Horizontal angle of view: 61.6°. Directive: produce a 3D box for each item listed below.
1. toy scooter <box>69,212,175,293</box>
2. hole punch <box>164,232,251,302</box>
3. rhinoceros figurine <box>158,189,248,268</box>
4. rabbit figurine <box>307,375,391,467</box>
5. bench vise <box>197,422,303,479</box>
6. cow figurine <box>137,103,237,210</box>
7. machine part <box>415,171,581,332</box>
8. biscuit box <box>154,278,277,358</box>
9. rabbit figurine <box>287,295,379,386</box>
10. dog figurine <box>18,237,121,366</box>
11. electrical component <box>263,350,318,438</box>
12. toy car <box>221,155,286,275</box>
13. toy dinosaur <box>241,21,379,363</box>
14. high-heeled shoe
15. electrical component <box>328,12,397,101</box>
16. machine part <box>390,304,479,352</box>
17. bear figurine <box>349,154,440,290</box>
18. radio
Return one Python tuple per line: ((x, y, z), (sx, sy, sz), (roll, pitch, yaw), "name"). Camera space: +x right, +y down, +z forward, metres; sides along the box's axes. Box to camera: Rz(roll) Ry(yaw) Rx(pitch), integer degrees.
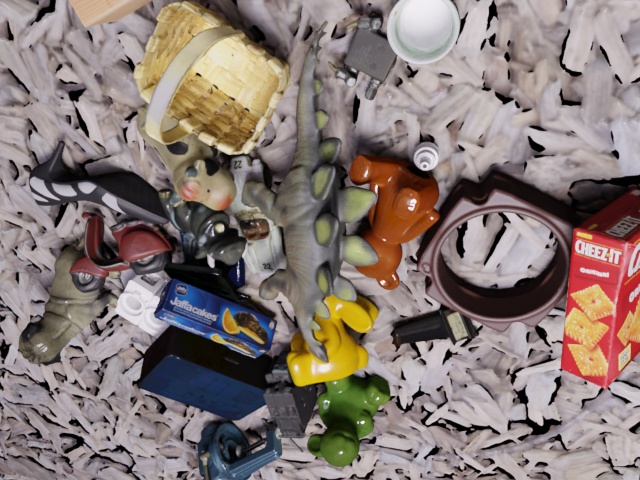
((-0.348, 0.005, 0.923), (0.184, 0.075, 0.135), (-16, 82, 2), "toy scooter")
((-0.187, 0.043, 0.912), (0.142, 0.092, 0.115), (3, 147, 10), "hole punch")
((-0.180, -0.023, 0.820), (0.191, 0.073, 0.112), (30, 130, 45), "rhinoceros figurine")
((0.033, 0.324, 0.940), (0.121, 0.170, 0.159), (27, 120, 1), "rabbit figurine")
((-0.160, 0.441, 1.047), (0.241, 0.224, 0.128), (-32, 122, 13), "bench vise")
((-0.187, -0.122, 0.760), (0.195, 0.127, 0.085), (49, 124, 11), "cow figurine")
((0.255, 0.021, 0.769), (0.201, 0.087, 0.201), (27, 119, 0), "machine part")
((-0.176, 0.135, 0.916), (0.202, 0.063, 0.059), (26, 147, -22), "biscuit box")
((0.012, 0.138, 0.885), (0.162, 0.122, 0.173), (-10, 96, 17), "rabbit figurine")
((-0.452, 0.104, 0.943), (0.121, 0.190, 0.172), (-1, 115, 15), "dog figurine")
((-0.052, 0.268, 0.966), (0.058, 0.115, 0.134), (-7, 117, 16), "electrical component")
((-0.102, -0.037, 0.852), (0.074, 0.056, 0.201), (-5, 116, 18), "toy car")
((-0.011, -0.040, 0.741), (0.199, 0.105, 0.470), (9, 111, 49), "toy dinosaur")
((-0.377, -0.059, 0.901), (0.249, 0.086, 0.145), (36, 121, 2), "high-heeled shoe")
((0.061, -0.243, 0.705), (0.078, 0.045, 0.102), (32, 121, -1), "electrical component")
((0.183, 0.147, 0.884), (0.139, 0.039, 0.084), (-21, 118, 22), "machine part")
((0.086, -0.018, 0.776), (0.120, 0.132, 0.195), (43, 120, 26), "bear figurine")
((-0.201, 0.245, 0.974), (0.229, 0.073, 0.131), (31, 125, -28), "radio")
